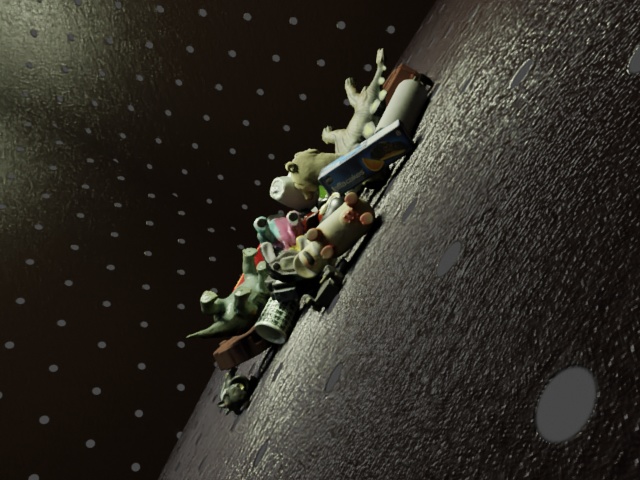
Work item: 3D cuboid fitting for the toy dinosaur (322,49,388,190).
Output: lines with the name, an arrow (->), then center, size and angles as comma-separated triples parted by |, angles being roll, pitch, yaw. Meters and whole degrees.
toy dinosaur -> 0.090, -0.236, 1.341 | 0.199, 0.105, 0.470 | 47, 125, 54

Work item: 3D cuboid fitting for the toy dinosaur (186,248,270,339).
toy dinosaur -> -0.184, 0.161, 1.330 | 0.405, 0.131, 0.191 | -44, -43, -39

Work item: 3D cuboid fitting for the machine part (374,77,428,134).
machine part -> 0.183, -0.279, 1.210 | 0.243, 0.079, 0.079 | -64, 7, -30

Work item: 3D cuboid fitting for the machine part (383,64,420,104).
machine part -> 0.205, -0.397, 1.573 | 0.201, 0.087, 0.201 | -59, 5, -8

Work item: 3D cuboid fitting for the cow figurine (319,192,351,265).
cow figurine -> 0.027, -0.014, 1.119 | 0.167, 0.098, 0.068 | -57, 13, 21

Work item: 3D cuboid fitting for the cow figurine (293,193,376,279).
cow figurine -> 0.024, -0.001, 1.028 | 0.195, 0.085, 0.127 | -44, -11, 11

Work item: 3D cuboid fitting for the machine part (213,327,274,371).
machine part -> -0.184, 0.261, 1.360 | 0.179, 0.056, 0.179 | -28, 3, 1

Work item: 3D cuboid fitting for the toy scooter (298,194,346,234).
toy scooter -> 0.020, -0.026, 1.225 | 0.075, 0.135, 0.184 | -24, 0, -41

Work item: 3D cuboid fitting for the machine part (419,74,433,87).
machine part -> 0.229, -0.339, 1.326 | 0.138, 0.039, 0.084 | -59, -3, 25

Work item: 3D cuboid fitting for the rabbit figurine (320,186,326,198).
rabbit figurine -> 0.003, -0.157, 1.665 | 0.121, 0.170, 0.159 | -53, 9, 42

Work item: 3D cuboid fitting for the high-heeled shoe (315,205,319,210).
high-heeled shoe -> -0.003, -0.004, 1.363 | 0.086, 0.145, 0.248 | -37, -27, -45

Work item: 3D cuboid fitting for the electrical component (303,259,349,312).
electrical component -> 0.011, 0.086, 1.006 | 0.102, 0.045, 0.078 | -56, 8, 34

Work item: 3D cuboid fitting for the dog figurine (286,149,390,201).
dog figurine -> 0.040, -0.160, 1.196 | 0.191, 0.172, 0.121 | -6, 92, 52

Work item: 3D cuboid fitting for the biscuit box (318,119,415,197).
biscuit box -> 0.093, -0.163, 1.103 | 0.203, 0.062, 0.059 | -32, 17, 20

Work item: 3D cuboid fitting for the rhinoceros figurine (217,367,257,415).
rhinoceros figurine -> -0.212, 0.375, 1.323 | 0.112, 0.073, 0.190 | -61, 6, -25

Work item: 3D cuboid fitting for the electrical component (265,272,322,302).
electrical component -> -0.060, 0.091, 1.247 | 0.115, 0.058, 0.134 | -13, 24, 25

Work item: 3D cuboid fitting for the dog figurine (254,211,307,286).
dog figurine -> -0.080, 0.019, 1.232 | 0.108, 0.191, 0.219 | -17, -11, -5

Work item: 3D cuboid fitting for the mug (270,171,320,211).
mug -> -0.060, -0.124, 1.276 | 0.107, 0.081, 0.109 | 4, -70, -48
